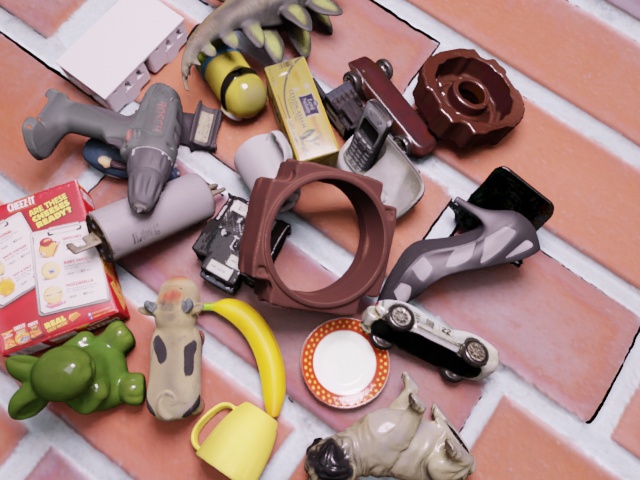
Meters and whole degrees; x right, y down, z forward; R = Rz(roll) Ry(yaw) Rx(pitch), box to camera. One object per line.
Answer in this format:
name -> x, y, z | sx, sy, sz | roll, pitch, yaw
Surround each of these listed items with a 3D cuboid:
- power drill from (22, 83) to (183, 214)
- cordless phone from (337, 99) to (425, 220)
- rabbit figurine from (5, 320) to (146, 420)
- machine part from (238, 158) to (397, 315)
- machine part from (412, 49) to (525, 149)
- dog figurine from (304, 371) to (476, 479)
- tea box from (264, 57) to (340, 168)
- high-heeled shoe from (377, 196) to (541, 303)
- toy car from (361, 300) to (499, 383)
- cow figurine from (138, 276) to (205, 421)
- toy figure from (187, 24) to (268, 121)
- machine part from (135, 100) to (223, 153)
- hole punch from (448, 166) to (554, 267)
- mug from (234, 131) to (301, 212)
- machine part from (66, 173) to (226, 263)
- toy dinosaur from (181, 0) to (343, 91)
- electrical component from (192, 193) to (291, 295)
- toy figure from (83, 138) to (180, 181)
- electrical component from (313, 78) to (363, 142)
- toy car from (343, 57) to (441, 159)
power drill -> -0.305, -0.142, 0.767 | 0.207, 0.085, 0.232 | 5, 55, 6
cordless phone -> 0.100, -0.117, 0.787 | 0.089, 0.184, 0.146 | -33, 78, -14
rabbit figurine -> -0.324, 0.168, 0.701 | 0.159, 0.170, 0.121 | -10, 75, -6
machine part -> -0.002, -0.002, 0.753 | 0.201, 0.087, 0.201 | 12, 93, -24
machine part -> 0.237, -0.228, 0.868 | 0.179, 0.056, 0.179 | 7, 64, -14
dog figurine -> 0.094, 0.301, 0.730 | 0.190, 0.121, 0.172 | -42, 83, 6
tea box -> -0.029, -0.185, 0.846 | 0.068, 0.098, 0.169 | -19, 78, -6
high-heeled shoe -> 0.198, 0.050, 0.790 | 0.145, 0.086, 0.248 | 35, 105, -4
toy car -> 0.154, 0.143, 0.765 | 0.202, 0.073, 0.056 | 26, 49, -2
cow figurine -> -0.199, 0.146, 0.735 | 0.085, 0.127, 0.195 | 1, 77, -5
toy figure -> -0.153, -0.274, 0.869 | 0.082, 0.089, 0.180 | -28, 79, -6
machine part -> -0.231, -0.188, 0.871 | 0.139, 0.039, 0.084 | 7, 83, -2
hole punch -> 0.283, -0.043, 0.834 | 0.142, 0.092, 0.115 | 42, 107, 6
mug -> -0.067, -0.103, 0.810 | 0.081, 0.109, 0.107 | -8, 59, -41
machine part -> -0.241, -0.035, 0.777 | 0.243, 0.079, 0.079 | -29, 76, -35
toy dinosaur -> -0.080, -0.387, 0.867 | 0.198, 0.105, 0.471 | 44, 61, 6
electrical component -> -0.122, 0.012, 0.809 | 0.115, 0.058, 0.134 | 30, 76, 8
toy figure -> -0.290, -0.116, 0.837 | 0.155, 0.057, 0.064 | 22, 53, 7
electrical component -> 0.033, -0.217, 0.870 | 0.048, 0.074, 0.119 | -31, 75, -8
toy car -> 0.116, -0.216, 0.882 | 0.089, 0.053, 0.202 | -32, 77, -25
